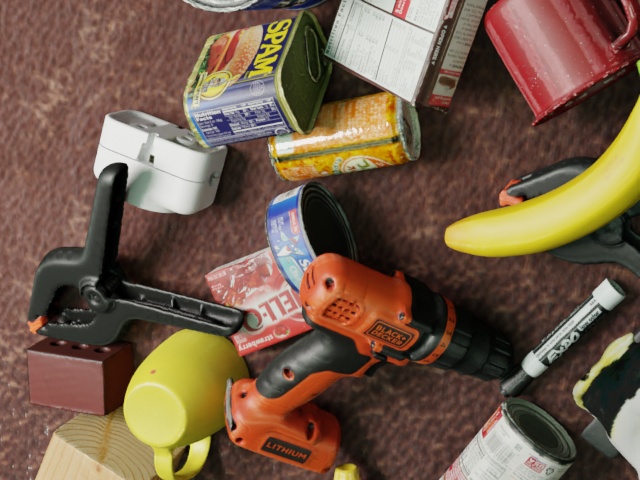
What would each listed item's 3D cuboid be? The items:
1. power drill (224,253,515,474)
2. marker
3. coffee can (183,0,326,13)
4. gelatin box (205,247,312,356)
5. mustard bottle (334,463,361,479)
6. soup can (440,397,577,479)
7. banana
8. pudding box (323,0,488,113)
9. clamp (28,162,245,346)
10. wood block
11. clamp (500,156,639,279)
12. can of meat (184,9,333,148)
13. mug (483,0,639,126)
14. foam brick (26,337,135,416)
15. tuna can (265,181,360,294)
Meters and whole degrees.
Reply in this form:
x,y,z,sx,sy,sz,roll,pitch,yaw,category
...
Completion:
x,y,z,sx,sy,sz,roll,pitch,yaw,category
0.029,0.101,0.808,0.184,0.057,0.188,26,124,-25,power drill
0.177,0.076,0.794,0.020,0.020,0.121,44,112,6,marker
-0.042,-0.211,0.740,0.103,0.140,0.103,4,104,18,coffee can
-0.038,0.044,0.858,0.089,0.030,0.073,-22,94,23,gelatin box
0.028,0.275,0.873,0.096,0.058,0.191,1,102,24,mustard bottle
0.137,0.178,0.806,0.068,0.068,0.102,37,111,8,soup can
0.171,-0.036,0.718,0.069,0.037,0.198,51,124,7,banana
0.057,-0.151,0.748,0.114,0.039,0.090,39,118,46,pudding box
-0.167,0.044,0.879,0.164,0.036,0.210,49,131,-9,clamp
-0.207,0.256,0.936,0.090,0.090,0.206,29,111,11,wood block
0.212,-0.004,0.750,0.172,0.039,0.120,8,108,28,clamp
-0.045,-0.117,0.786,0.084,0.102,0.057,-8,132,24,can of meat
0.166,-0.138,0.703,0.081,0.093,0.117,60,156,4,mug
-0.207,0.115,0.923,0.078,0.053,0.051,6,104,18,foam brick
-0.005,0.001,0.806,0.034,0.086,0.086,-21,95,24,tuna can
